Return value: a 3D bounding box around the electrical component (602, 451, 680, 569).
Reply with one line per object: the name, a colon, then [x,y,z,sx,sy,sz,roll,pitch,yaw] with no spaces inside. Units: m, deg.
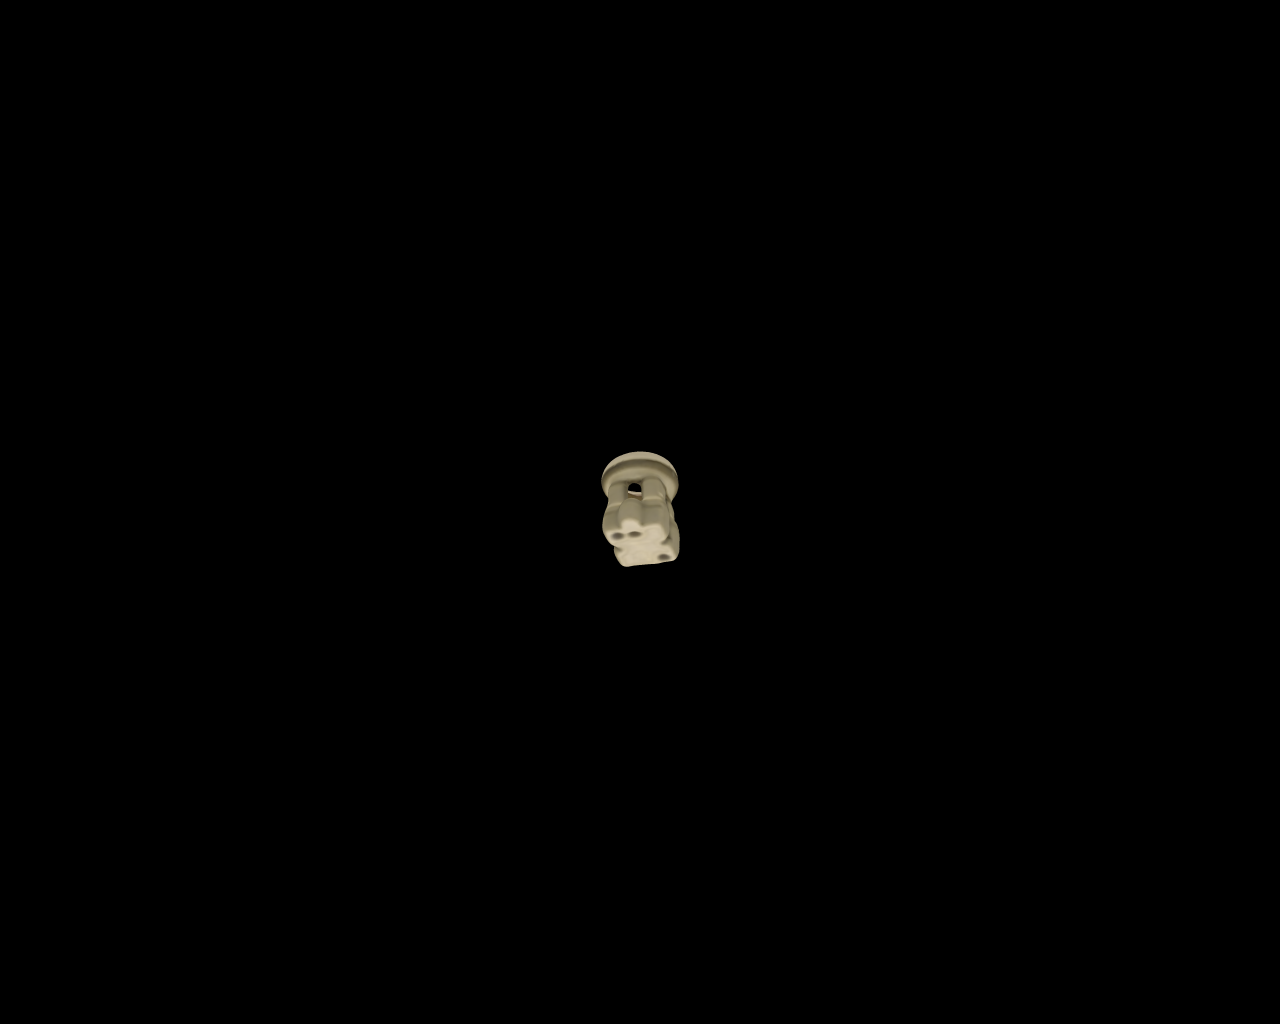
electrical component: [0.001,-0.003,0.650,0.048,0.055,0.066,-8,-35,11]
